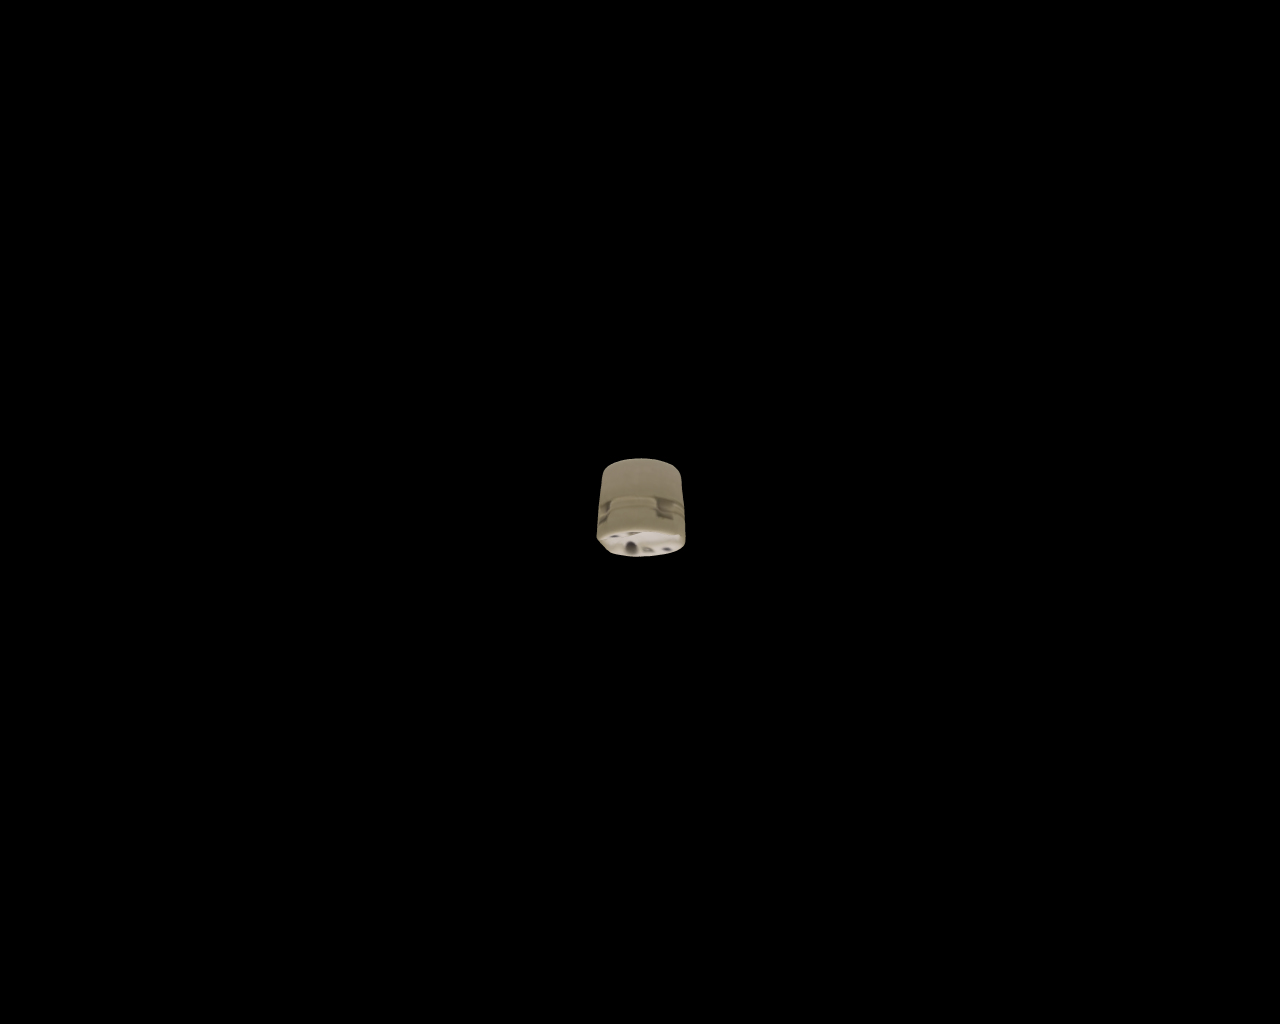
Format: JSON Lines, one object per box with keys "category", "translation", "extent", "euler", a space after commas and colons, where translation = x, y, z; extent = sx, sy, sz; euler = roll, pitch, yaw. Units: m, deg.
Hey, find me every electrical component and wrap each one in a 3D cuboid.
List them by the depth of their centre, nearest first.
{"category": "electrical component", "translation": [0.001, -0.003, 0.650], "extent": [0.055, 0.047, 0.055], "euler": [0, -20, 0]}
